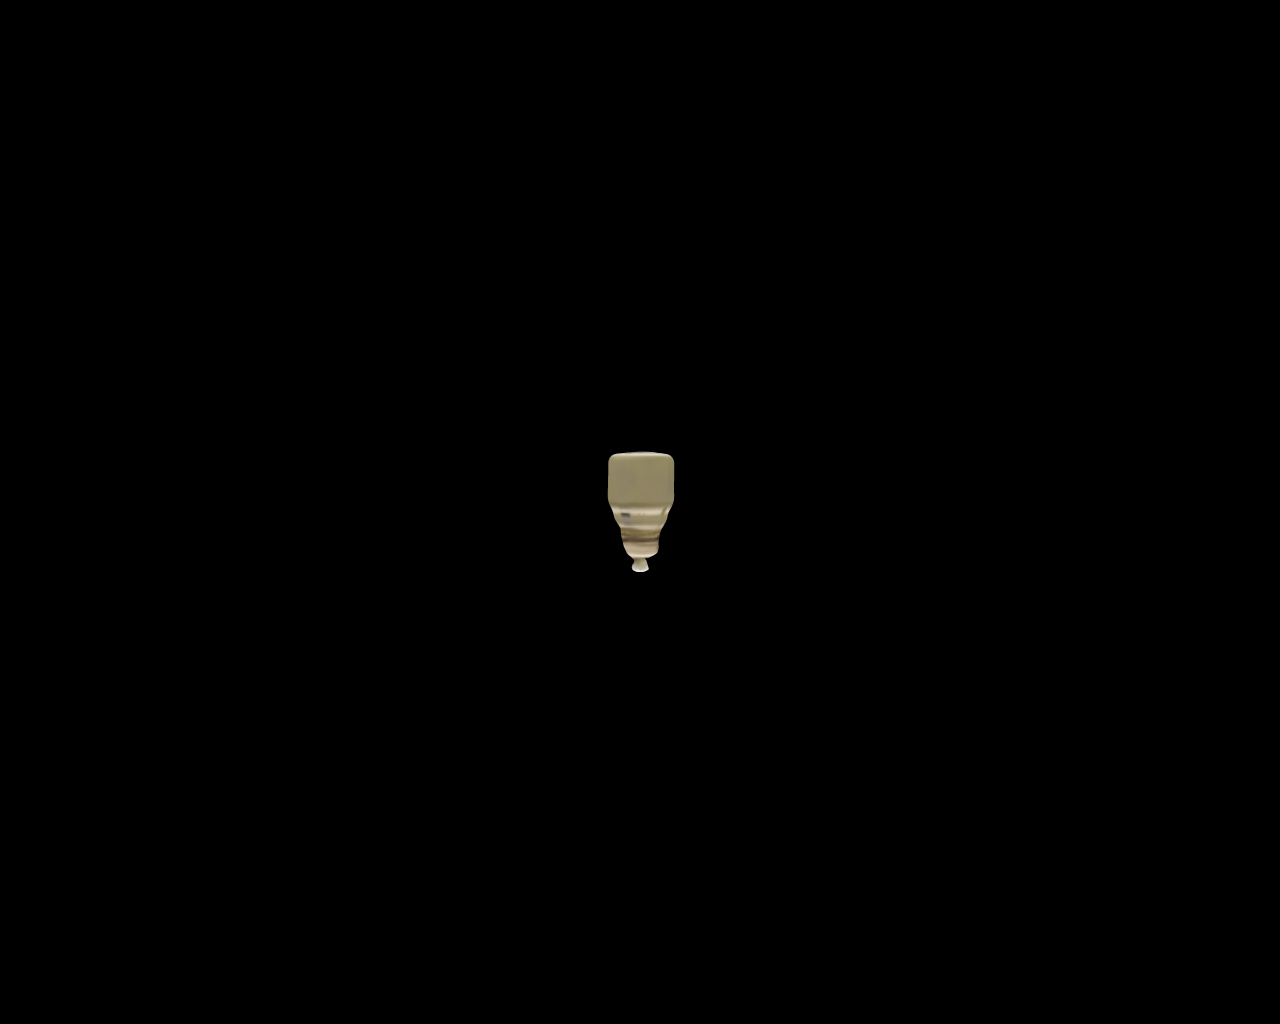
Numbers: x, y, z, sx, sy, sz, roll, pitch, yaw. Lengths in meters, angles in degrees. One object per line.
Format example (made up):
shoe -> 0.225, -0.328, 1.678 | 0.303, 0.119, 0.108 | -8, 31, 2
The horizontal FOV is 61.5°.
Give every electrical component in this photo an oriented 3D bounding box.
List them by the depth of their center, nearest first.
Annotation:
electrical component -> 0.001, -0.003, 0.650 | 0.040, 0.078, 0.040 | 0, 4, 0
